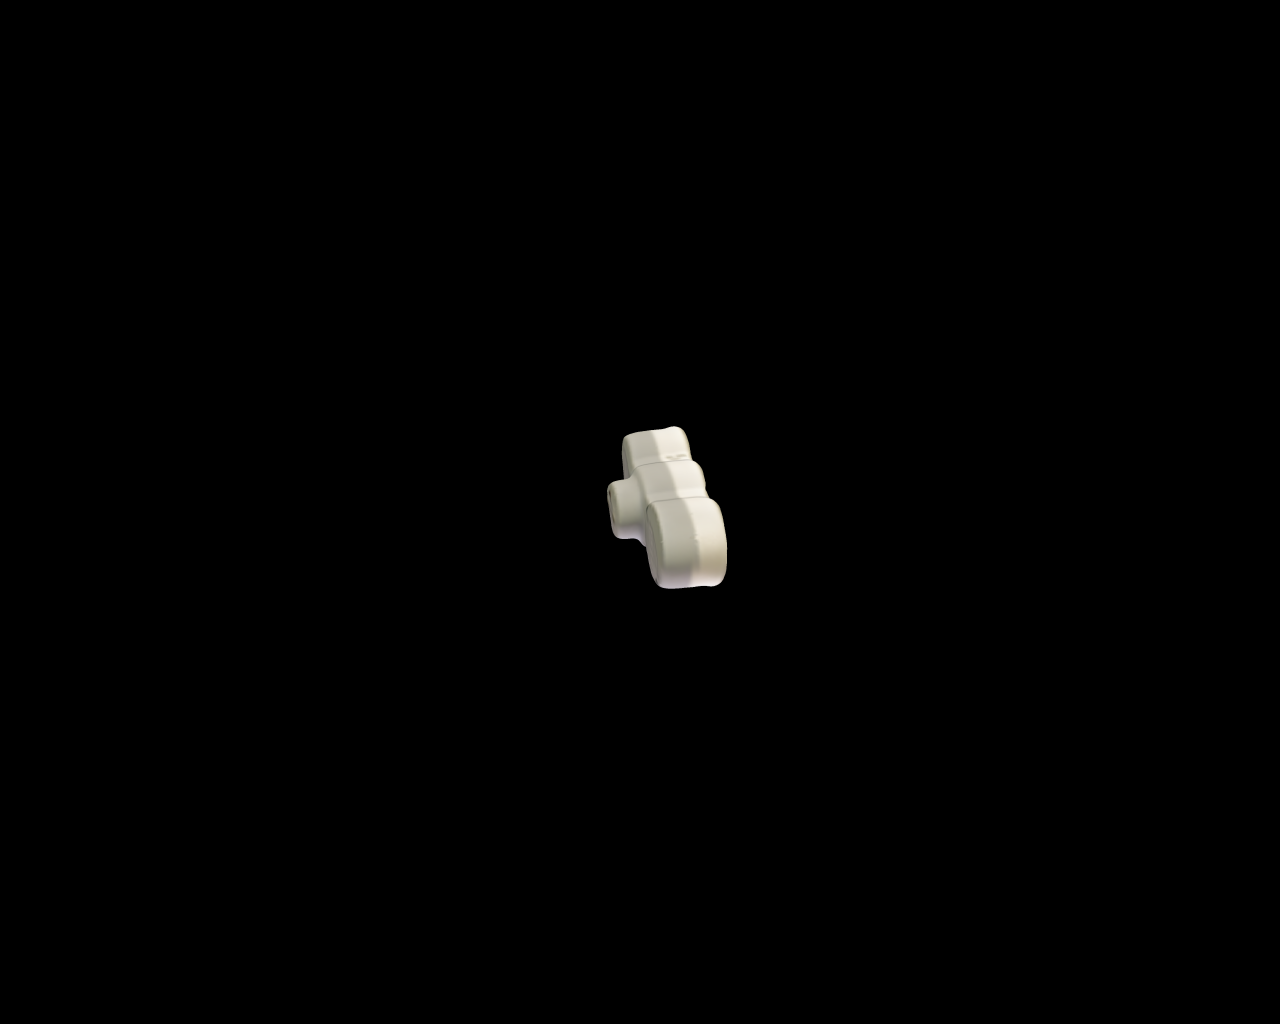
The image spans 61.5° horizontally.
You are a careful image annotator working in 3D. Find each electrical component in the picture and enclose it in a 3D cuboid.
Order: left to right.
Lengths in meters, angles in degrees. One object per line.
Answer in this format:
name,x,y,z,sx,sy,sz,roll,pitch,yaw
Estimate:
electrical component,0.001,-0.003,0.650,0.074,0.052,0.138,-6,33,-9
